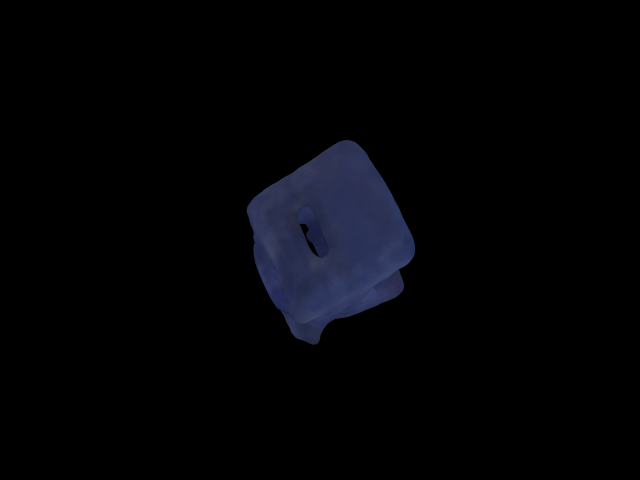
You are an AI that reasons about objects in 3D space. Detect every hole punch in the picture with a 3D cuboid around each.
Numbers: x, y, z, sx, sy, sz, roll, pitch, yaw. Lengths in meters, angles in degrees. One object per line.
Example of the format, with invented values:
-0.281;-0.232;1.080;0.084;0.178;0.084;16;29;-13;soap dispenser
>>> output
0.004;0.001;0.400;0.101;0.091;0.108;-21;65;-10;hole punch
